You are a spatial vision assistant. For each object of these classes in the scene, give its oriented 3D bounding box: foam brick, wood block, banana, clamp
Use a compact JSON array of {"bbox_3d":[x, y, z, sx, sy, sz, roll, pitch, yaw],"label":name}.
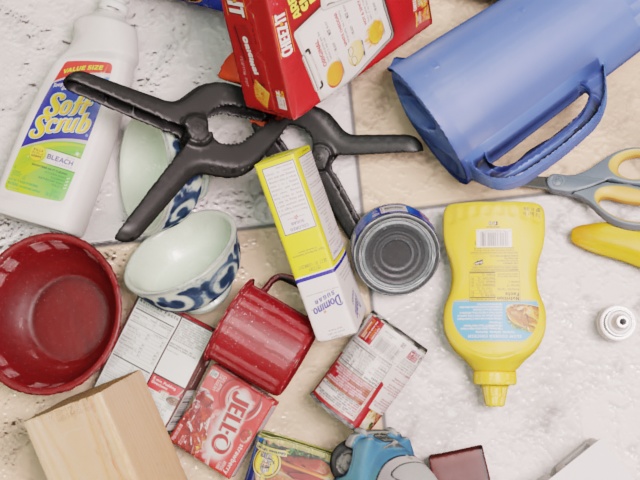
[{"bbox_3d":[0.136,0.235,0.999,0.051,0.053,0.078,-14,81,6],"label":"foam brick"},{"bbox_3d":[-0.183,0.240,1.004,0.090,0.090,0.206,-22,91,17],"label":"wood block"},{"bbox_3d":[0.329,0.038,1.000,0.198,0.037,0.069,44,91,11],"label":"banana"},{"bbox_3d":[-0.119,-0.086,0.983,0.209,0.036,0.164,-8,76,-24],"label":"clamp"},{"bbox_3d":[0.005,-0.072,1.055,0.171,0.039,0.120,23,96,13],"label":"clamp"}]

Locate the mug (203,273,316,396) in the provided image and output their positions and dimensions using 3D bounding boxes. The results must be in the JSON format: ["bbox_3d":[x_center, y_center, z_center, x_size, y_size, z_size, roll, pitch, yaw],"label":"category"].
[{"bbox_3d":[-0.048,0.087,1.029,0.081,0.093,0.117,30,69,6],"label":"mug"}]

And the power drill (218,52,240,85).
[{"bbox_3d":[-0.042,-0.237,1.023,0.057,0.184,0.188,16,95,26],"label":"power drill"}]

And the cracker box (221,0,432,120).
[{"bbox_3d":[0.007,-0.233,0.971,0.072,0.164,0.213,18,44,38],"label":"cracker box"}]

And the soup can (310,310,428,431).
[{"bbox_3d":[0.047,0.126,1.016,0.068,0.068,0.102,36,89,10],"label":"soup can"}]

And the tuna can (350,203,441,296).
[{"bbox_3d":[0.073,0.010,1.026,0.086,0.034,0.086,-1,106,-2],"label":"tuna can"}]

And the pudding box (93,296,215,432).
[{"bbox_3d":[-0.162,0.122,1.064,0.090,0.039,0.113,26,86,12],"label":"pudding box"}]

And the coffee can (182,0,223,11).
[{"bbox_3d":[-0.129,-0.291,1.073,0.140,0.102,0.103,17,86,10],"label":"coffee can"}]

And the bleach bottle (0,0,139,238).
[{"bbox_3d":[-0.253,-0.135,1.095,0.102,0.068,0.251,15,84,9],"label":"bleach bottle"}]

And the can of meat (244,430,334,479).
[{"bbox_3d":[-0.023,0.236,1.021,0.102,0.057,0.084,16,83,9],"label":"can of meat"}]

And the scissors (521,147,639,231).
[{"bbox_3d":[0.244,-0.067,1.033,0.202,0.016,0.096,23,67,23],"label":"scissors"}]

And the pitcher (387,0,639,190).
[{"bbox_3d":[0.199,-0.163,0.997,0.243,0.145,0.149,-34,102,0],"label":"pitcher"}]

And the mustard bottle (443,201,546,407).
[{"bbox_3d":[0.165,0.061,1.011,0.096,0.058,0.191,0,83,8],"label":"mustard bottle"}]

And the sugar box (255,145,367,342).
[{"bbox_3d":[-0.007,0.001,1.003,0.048,0.093,0.176,-16,97,11],"label":"sugar box"}]

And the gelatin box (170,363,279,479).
[{"bbox_3d":[-0.094,0.177,1.050,0.073,0.030,0.089,31,89,11],"label":"gelatin box"}]

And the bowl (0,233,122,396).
[{"bbox_3d":[-0.263,0.076,1.070,0.162,0.055,0.162,-2,80,14],"label":"bowl"}]
